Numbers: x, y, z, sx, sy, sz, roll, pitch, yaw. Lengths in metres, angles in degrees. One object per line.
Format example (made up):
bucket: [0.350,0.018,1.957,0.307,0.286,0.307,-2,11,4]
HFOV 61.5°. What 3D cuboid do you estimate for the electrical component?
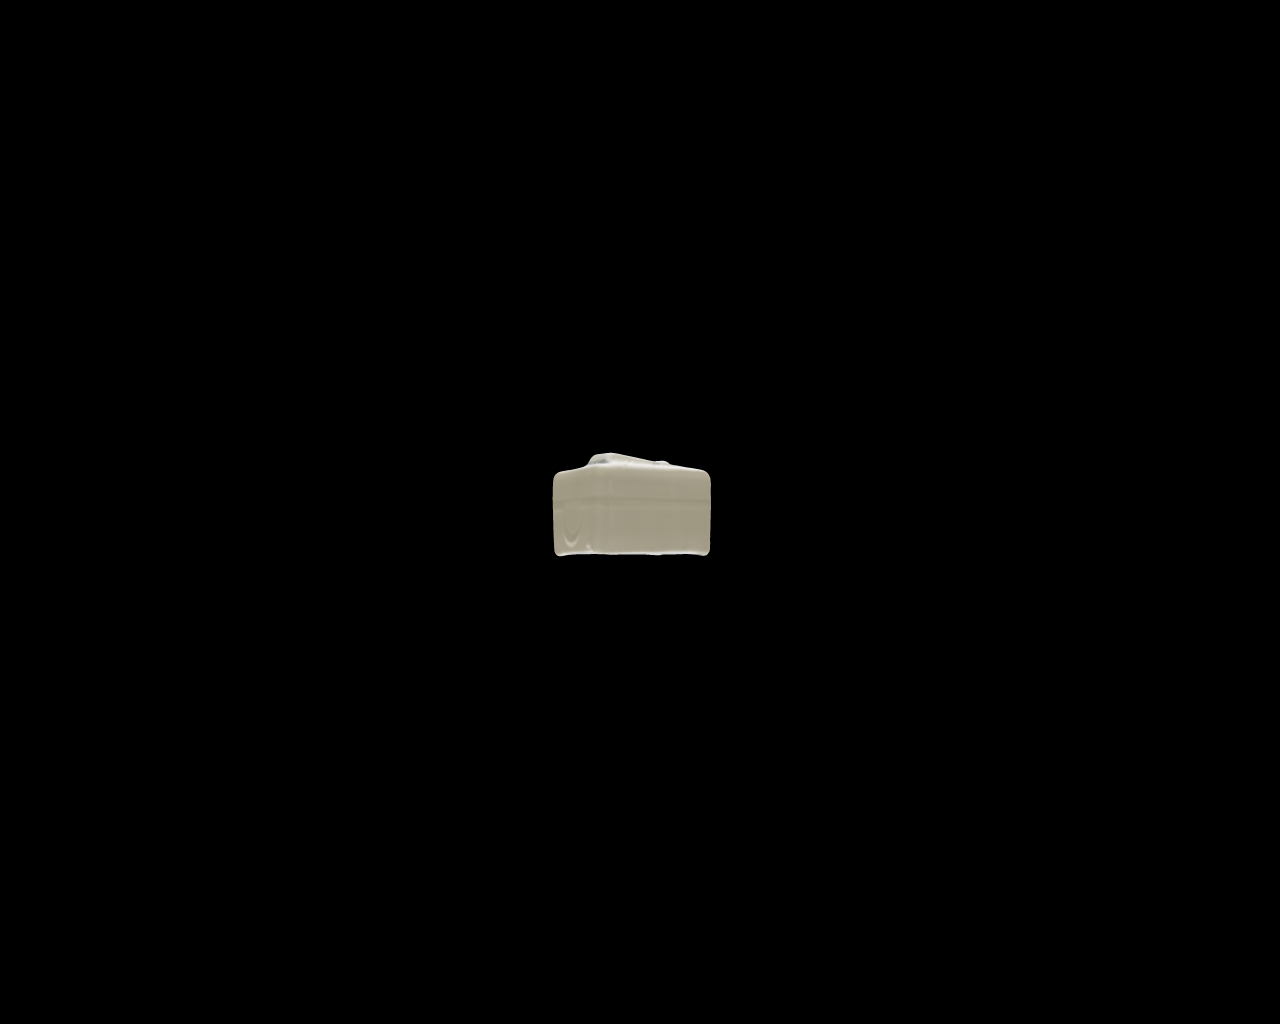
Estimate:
electrical component: [0.001,-0.003,0.650,0.096,0.061,0.061,2,-4,-31]
